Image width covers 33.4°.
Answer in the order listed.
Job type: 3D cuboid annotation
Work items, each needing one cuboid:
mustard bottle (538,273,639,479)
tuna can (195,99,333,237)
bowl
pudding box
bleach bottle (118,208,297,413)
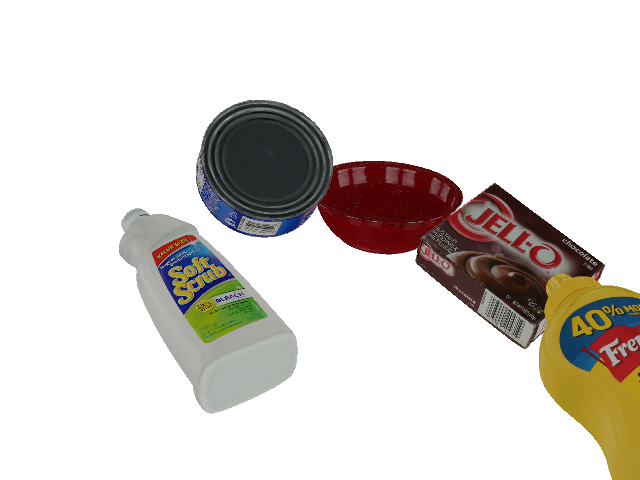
[{"bbox_3d":[0.182,0.078,0.620,0.096,0.058,0.192,-13,35,-11],"label":"mustard bottle"},{"bbox_3d":[-0.037,-0.046,0.690,0.086,0.086,0.034,0,-23,-15],"label":"tuna can"},{"bbox_3d":[0.065,-0.030,1.118,0.162,0.055,0.162,3,26,-1],"label":"bowl"},{"bbox_3d":[0.144,0.018,0.815,0.089,0.039,0.114,-35,65,-30],"label":"pudding box"},{"bbox_3d":[-0.126,0.048,0.992,0.102,0.068,0.251,-21,43,-27],"label":"bleach bottle"}]
